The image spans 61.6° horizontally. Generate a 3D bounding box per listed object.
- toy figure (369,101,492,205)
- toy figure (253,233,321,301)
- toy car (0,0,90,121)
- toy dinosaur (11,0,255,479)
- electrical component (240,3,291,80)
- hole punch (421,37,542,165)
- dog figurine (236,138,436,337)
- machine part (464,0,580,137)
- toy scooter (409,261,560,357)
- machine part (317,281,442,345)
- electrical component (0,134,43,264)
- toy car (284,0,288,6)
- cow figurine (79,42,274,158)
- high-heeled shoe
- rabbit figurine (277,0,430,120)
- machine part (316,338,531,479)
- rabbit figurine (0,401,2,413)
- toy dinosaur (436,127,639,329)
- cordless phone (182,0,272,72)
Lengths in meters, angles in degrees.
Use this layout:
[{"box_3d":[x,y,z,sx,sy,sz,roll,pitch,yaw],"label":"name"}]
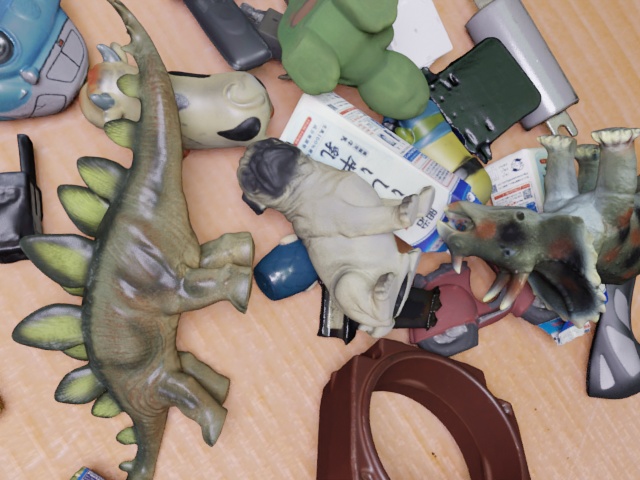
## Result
[{"box_3d":[0.132,-0.104,0.645,0.082,0.089,0.180,-31,91,-15],"label":"toy figure"},{"box_3d":[-0.001,0.009,0.600,0.154,0.064,0.058,-32,49,-24],"label":"toy figure"},{"box_3d":[-0.290,-0.179,0.540,0.103,0.109,0.161,32,58,-31],"label":"toy car"},{"box_3d":[-0.160,0.030,0.490,0.199,0.105,0.470,8,95,-12],"label":"toy dinosaur"},{"box_3d":[-0.056,-0.235,0.644,0.102,0.045,0.078,18,46,-15],"label":"electrical component"},{"box_3d":[0.197,-0.175,0.689,0.116,0.092,0.142,-35,91,-1],"label":"hole punch"},{"box_3d":[0.001,-0.004,0.539,0.191,0.121,0.172,15,95,19],"label":"dog figurine"},{"box_3d":[0.269,-0.236,0.719,0.079,0.079,0.243,-30,89,-20],"label":"machine part"},{"box_3d":[0.176,0.053,0.623,0.184,0.075,0.135,-21,73,1],"label":"toy scooter"},{"box_3d":[0.063,0.074,0.589,0.139,0.039,0.084,-4,71,20],"label":"machine part"},{"box_3d":[-0.297,-0.040,0.515,0.048,0.075,0.119,-8,86,-18],"label":"electrical component"},{"box_3d":[0.039,-0.322,0.682,0.202,0.053,0.089,-34,84,-23],"label":"toy car"},{"box_3d":[-0.147,-0.136,0.547,0.195,0.127,0.085,2,74,2],"label":"cow figurine"},{"box_3d":[0.351,0.075,0.699,0.145,0.086,0.249,-34,69,11],"label":"high-heeled shoe"},{"box_3d":[0.038,-0.187,0.571,0.170,0.159,0.121,34,99,-32],"label":"rabbit figurine"},{"box_3d":[0.103,0.208,0.525,0.201,0.087,0.201,20,41,-15],"label":"machine part"},{"box_3d":[-0.339,0.205,0.429,0.162,0.122,0.173,-26,88,-15],"label":"rabbit figurine"},{"box_3d":[0.309,-0.015,0.581,0.405,0.131,0.192,-1,98,-38],"label":"toy dinosaur"},{"box_3d":[-0.081,-0.275,0.596,0.146,0.088,0.184,-27,72,-19],"label":"cordless phone"}]
